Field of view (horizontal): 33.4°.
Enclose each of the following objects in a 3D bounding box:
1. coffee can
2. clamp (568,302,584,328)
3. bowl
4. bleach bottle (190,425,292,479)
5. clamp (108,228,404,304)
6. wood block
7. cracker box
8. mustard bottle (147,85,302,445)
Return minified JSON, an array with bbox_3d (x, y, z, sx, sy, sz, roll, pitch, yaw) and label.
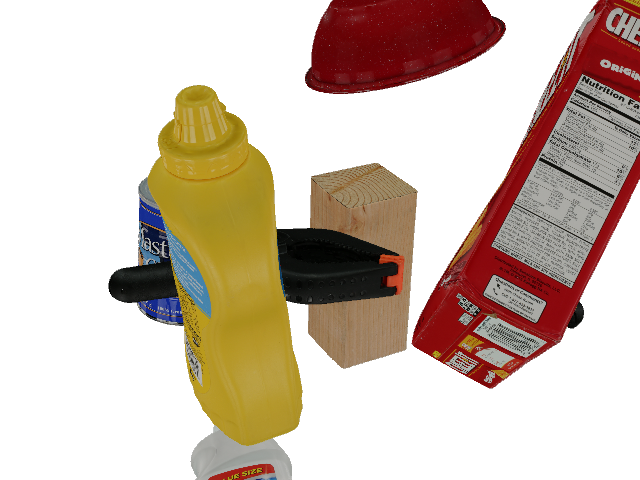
[{"bbox_3d":[-0.147,0.007,1.161,0.103,0.140,0.103,4,26,-2],"label":"coffee can"},{"bbox_3d":[0.176,0.044,0.942,0.120,0.039,0.171,1,22,19],"label":"clamp"},{"bbox_3d":[0.058,-0.170,0.827,0.162,0.055,0.162,-15,24,7],"label":"bowl"},{"bbox_3d":[-0.062,0.212,0.754,0.102,0.068,0.251,-6,30,-6],"label":"bleach bottle"},{"bbox_3d":[-0.041,0.010,0.822,0.210,0.036,0.164,4,25,4],"label":"clamp"},{"bbox_3d":[0.044,0.029,1.215,0.090,0.206,0.090,-13,31,-25],"label":"wood block"},{"bbox_3d":[0.141,-0.026,0.663,0.072,0.213,0.164,28,-16,5],"label":"cracker box"},{"bbox_3d":[-0.049,0.008,0.535,0.058,0.191,0.096,-16,41,-12],"label":"mustard bottle"}]
